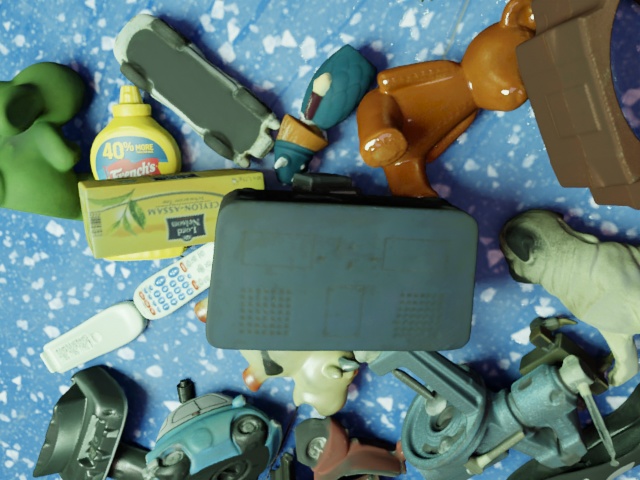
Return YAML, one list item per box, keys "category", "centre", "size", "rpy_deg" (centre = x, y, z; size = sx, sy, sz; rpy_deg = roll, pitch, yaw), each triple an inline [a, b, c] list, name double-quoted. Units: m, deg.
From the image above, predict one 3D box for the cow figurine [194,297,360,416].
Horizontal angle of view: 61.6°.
- category: "cow figurine"
  centre: [-0.034, 0.112, 0.605]
  size: [0.127, 0.085, 0.195]
  rpy_deg: [-34, 93, 20]

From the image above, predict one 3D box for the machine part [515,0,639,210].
- category: "machine part"
  centre: [0.281, -0.142, 0.460]
  size: [0.201, 0.087, 0.200]
  rpy_deg: [-26, 100, -15]

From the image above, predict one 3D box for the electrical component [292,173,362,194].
- category: "electrical component"
  centre: [-0.001, -0.002, 0.556]
  size: [0.058, 0.115, 0.134]
  rpy_deg: [19, 107, 44]

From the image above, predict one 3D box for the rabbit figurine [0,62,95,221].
- category: "rabbit figurine"
  centre: [-0.319, -0.116, 0.583]
  size: [0.121, 0.159, 0.170]
  rpy_deg: [10, 87, 17]

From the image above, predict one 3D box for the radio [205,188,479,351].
- category: "radio"
  centre: [0.018, 0.026, 0.473]
  size: [0.230, 0.073, 0.131]
  rpy_deg: [2, 104, -9]

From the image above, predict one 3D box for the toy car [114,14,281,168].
- category: "toy car"
  centre: [-0.132, -0.161, 0.580]
  size: [0.202, 0.056, 0.073]
  rpy_deg: [40, 98, -1]

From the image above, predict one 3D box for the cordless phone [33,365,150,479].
- category: "cordless phone"
  centre: [-0.245, 0.255, 0.678]
  size: [0.184, 0.089, 0.146]
  rpy_deg: [21, 103, -7]

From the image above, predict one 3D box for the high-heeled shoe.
- category: "high-heeled shoe"
  centre: [0.291, 0.198, 0.564]
  size: [0.145, 0.086, 0.248]
  rpy_deg: [11, 108, 6]

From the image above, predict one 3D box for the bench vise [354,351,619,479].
- category: "bench vise"
  centre: [0.146, 0.161, 0.549]
  size: [0.240, 0.129, 0.223]
  rpy_deg: [37, 131, -13]

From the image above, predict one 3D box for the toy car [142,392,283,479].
- category: "toy car"
  centre: [-0.132, 0.236, 0.629]
  size: [0.162, 0.103, 0.109]
  rpy_deg: [-12, 130, -26]

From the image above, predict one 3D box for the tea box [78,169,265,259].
- category: "tea box"
  centre: [-0.149, -0.033, 0.547]
  size: [0.169, 0.098, 0.068]
  rpy_deg: [-8, 102, -27]

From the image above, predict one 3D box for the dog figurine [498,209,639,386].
- category: "dog figurine"
  centre: [0.295, 0.022, 0.533]
  size: [0.172, 0.121, 0.190]
  rpy_deg: [-28, 73, -23]

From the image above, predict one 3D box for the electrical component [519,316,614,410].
- category: "electrical component"
  centre: [0.265, 0.130, 0.579]
  size: [0.102, 0.045, 0.078]
  rpy_deg: [34, 133, 4]

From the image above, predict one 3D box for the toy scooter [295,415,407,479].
- category: "toy scooter"
  centre: [0.042, 0.285, 0.629]
  size: [0.135, 0.075, 0.183]
  rpy_deg: [-4, 107, -7]

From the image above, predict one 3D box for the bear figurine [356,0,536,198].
- category: "bear figurine"
  centre: [0.137, -0.125, 0.509]
  size: [0.196, 0.132, 0.120]
  rpy_deg: [-22, 135, 17]

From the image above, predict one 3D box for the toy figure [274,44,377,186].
- category: "toy figure"
  centre: [-0.002, -0.127, 0.561]
  size: [0.064, 0.058, 0.154]
  rpy_deg: [30, 106, -32]

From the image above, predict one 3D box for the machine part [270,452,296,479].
- category: "machine part"
  centre: [-0.051, 0.333, 0.654]
  size: [0.039, 0.084, 0.138]
  rpy_deg: [5, 121, -18]

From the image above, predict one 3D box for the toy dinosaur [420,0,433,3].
- category: "toy dinosaur"
  centre: [0.195, -0.304, 0.471]
  size: [0.405, 0.131, 0.192]
  rpy_deg: [7, 115, 4]
